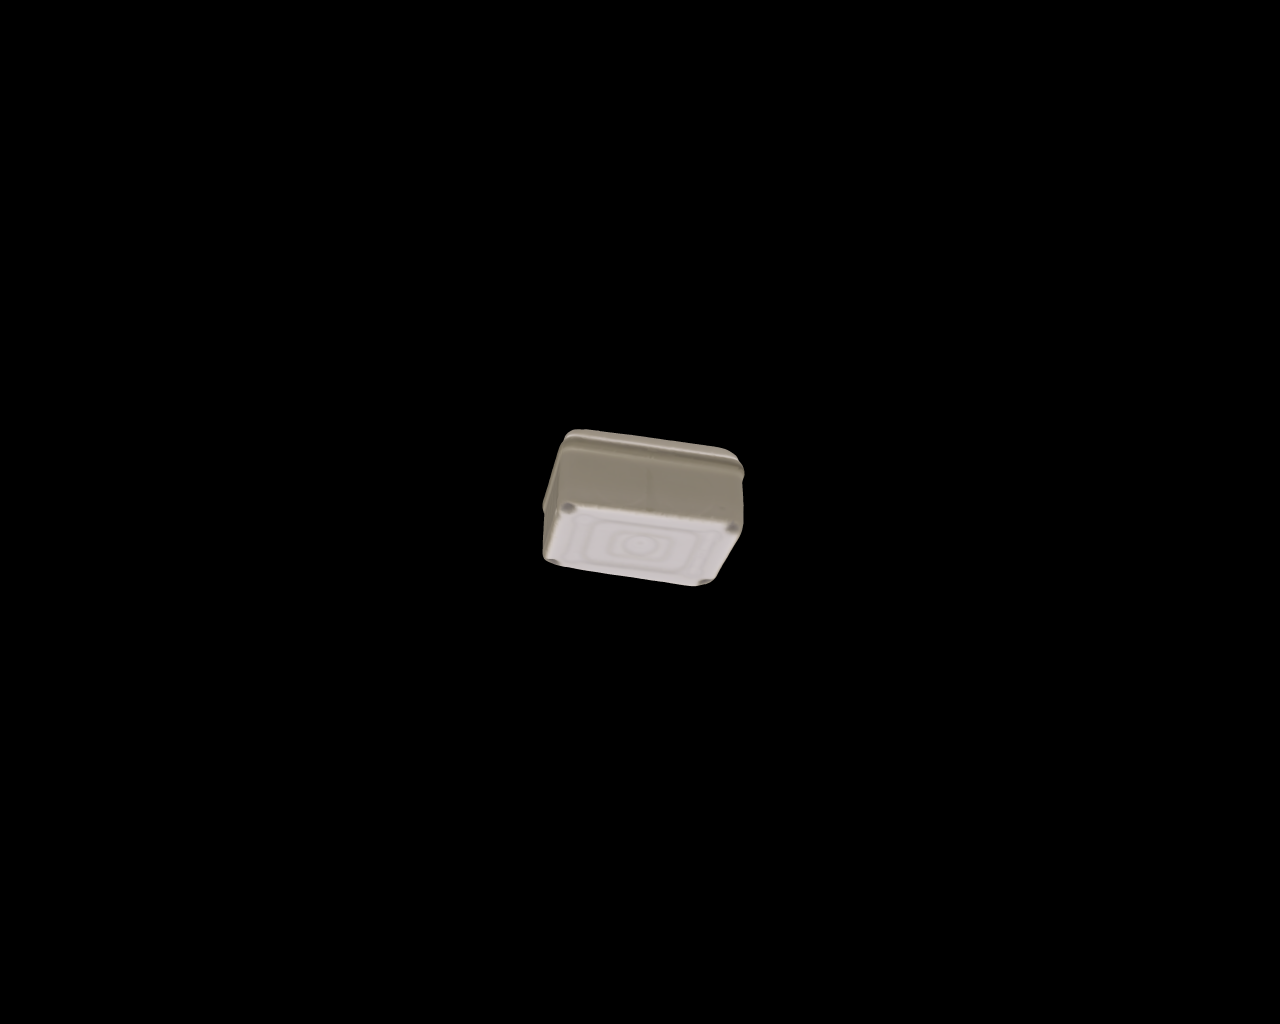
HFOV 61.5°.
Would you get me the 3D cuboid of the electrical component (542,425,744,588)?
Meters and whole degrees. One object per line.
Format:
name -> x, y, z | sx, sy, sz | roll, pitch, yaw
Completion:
electrical component -> 0.001, -0.003, 0.650 | 0.113, 0.057, 0.078 | 8, -35, -11
